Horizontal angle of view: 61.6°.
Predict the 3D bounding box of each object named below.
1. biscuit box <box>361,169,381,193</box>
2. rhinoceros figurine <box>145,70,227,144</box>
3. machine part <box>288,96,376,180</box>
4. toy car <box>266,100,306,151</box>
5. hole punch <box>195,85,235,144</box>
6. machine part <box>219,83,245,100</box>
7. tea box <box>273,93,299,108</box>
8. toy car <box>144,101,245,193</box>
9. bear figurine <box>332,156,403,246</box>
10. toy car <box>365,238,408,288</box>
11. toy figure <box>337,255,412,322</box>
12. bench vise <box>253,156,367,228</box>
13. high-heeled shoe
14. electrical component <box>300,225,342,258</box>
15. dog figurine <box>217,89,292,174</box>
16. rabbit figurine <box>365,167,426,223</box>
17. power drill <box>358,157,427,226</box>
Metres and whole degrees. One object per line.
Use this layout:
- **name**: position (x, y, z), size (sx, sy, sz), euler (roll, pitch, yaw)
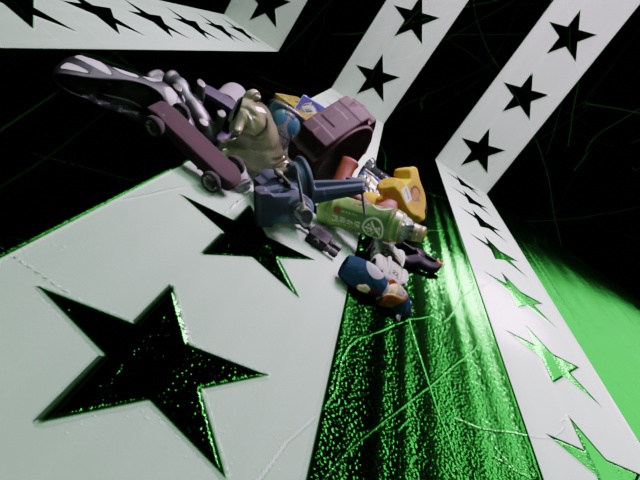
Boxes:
- **biscuit box**: position (0.172, -0.095, 1.405), size (0.203, 0.062, 0.059), euler (39, 65, 13)
- **rhinoceros figurine**: position (-0.271, -0.267, 1.070), size (0.190, 0.112, 0.073), euler (49, 50, 1)
- **machine part**: position (0.026, -0.211, 1.221), size (0.201, 0.201, 0.087), euler (-37, 75, -22)
- **toy car**: position (-0.112, -0.250, 1.268), size (0.109, 0.162, 0.103), euler (35, 62, -19)
- **hole punch**: position (-0.221, -0.285, 1.163), size (0.142, 0.092, 0.116), euler (28, 40, -9)
- **machine part**: position (-0.229, -0.341, 1.339), size (0.079, 0.079, 0.243), euler (30, 20, -13)
- **tea box**: position (-0.096, -0.367, 1.573), size (0.068, 0.098, 0.169), euler (37, 22, 8)
- **toy car**: position (-0.223, -0.163, 0.950), size (0.202, 0.053, 0.089), euler (42, 45, -2)
- **bear figurine**: position (0.111, -0.079, 1.178), size (0.196, 0.132, 0.120), euler (20, -23, 13)
- **toy car**: position (0.133, 0.045, 1.068), size (0.073, 0.056, 0.202), euler (32, 21, -7)
- **toy figure**: position (0.103, 0.085, 0.939), size (0.154, 0.058, 0.064), euler (33, 59, -9)
- **bench vise**: position (-0.013, -0.089, 0.983), size (0.241, 0.128, 0.224), euler (-9, 13, -22)
- **high-heeled shoe**: position (-0.343, -0.245, 0.961), size (0.249, 0.086, 0.145), euler (35, 29, -1)
- **electrical component**: position (-0.002, -0.003, 1.016), size (0.094, 0.021, 0.063), euler (36, 21, 3)
- **dog figurine**: position (-0.098, -0.195, 1.096), size (0.190, 0.172, 0.121), euler (18, 36, -22)
- **rabbit figurine**: position (0.166, -0.086, 1.298), size (0.162, 0.173, 0.122), euler (60, 44, -25)
- **power drill**: position (0.207, -0.129, 1.500), size (0.207, 0.086, 0.231), euler (42, -8, 24)
